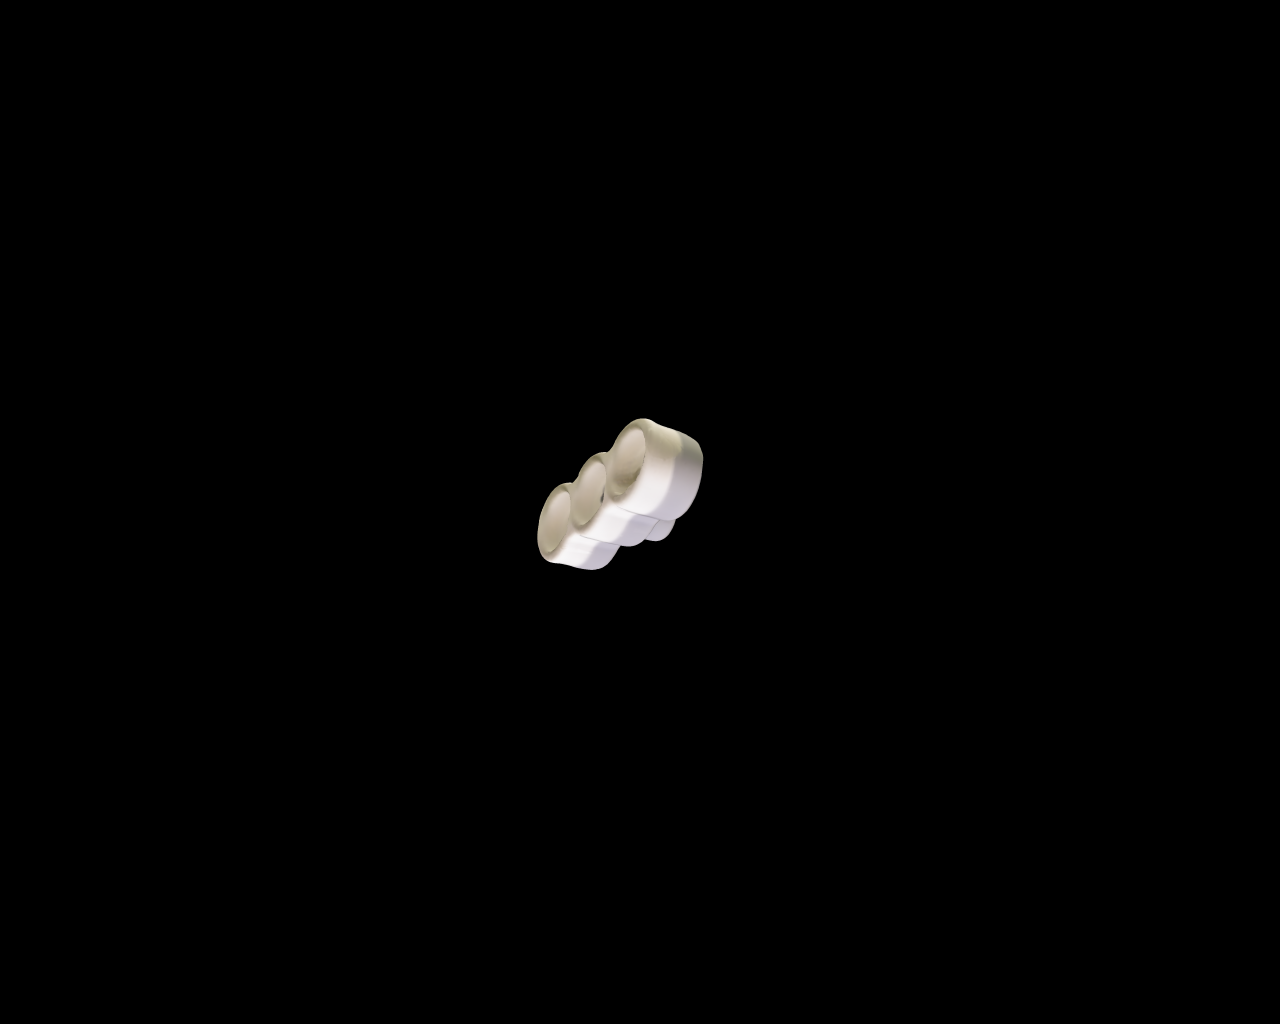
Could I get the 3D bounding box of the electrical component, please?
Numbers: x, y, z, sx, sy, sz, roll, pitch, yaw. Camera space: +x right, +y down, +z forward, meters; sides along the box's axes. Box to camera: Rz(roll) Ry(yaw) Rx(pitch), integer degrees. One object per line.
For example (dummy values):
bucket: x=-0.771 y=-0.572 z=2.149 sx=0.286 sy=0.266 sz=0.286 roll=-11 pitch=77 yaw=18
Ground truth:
electrical component: x=0.001 y=-0.003 z=0.650 sx=0.074 sy=0.052 sz=0.138 roll=15 pitch=-30 yaw=-28
